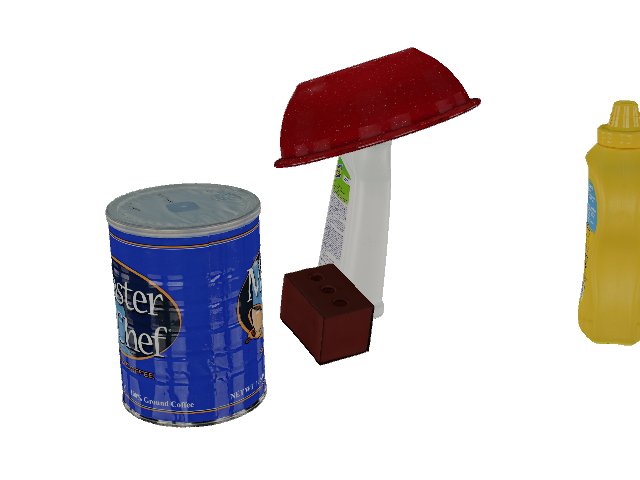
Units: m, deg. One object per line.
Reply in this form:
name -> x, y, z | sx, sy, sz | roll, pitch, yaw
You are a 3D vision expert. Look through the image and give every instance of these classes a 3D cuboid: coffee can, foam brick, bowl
coffee can -> -0.090, 0.042, 0.731 | 0.103, 0.140, 0.103 | -1, 19, 0
foam brick -> 0.005, 0.064, 0.946 | 0.052, 0.051, 0.078 | -13, 35, -27
bowl -> 0.034, -0.104, 0.796 | 0.162, 0.055, 0.162 | -18, 9, 3

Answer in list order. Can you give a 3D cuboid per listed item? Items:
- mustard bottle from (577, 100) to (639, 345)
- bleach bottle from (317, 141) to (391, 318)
mustard bottle -> 0.243, -0.018, 0.871 | 0.058, 0.192, 0.096 | 3, 19, 16
bleach bottle -> 0.047, -0.041, 1.241 | 0.068, 0.251, 0.103 | -1, 21, -23
